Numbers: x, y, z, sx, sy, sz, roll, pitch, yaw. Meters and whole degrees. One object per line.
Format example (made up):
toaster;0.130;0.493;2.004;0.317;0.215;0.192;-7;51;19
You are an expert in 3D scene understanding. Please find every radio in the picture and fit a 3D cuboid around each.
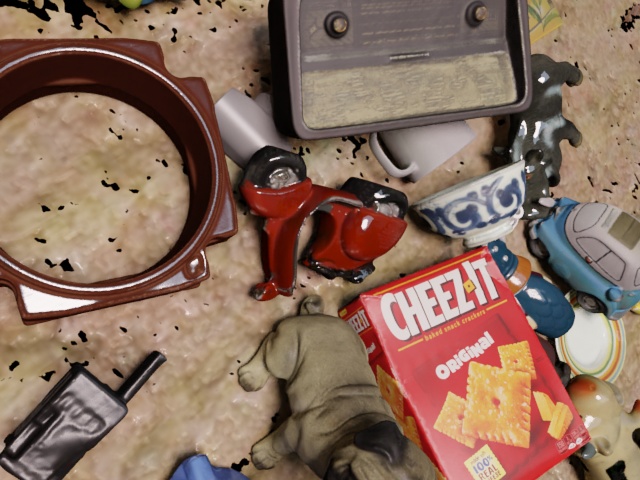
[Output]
radio;0.071;-0.167;0.475;0.230;0.073;0.131;-11;106;-17

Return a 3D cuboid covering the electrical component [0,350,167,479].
electrical component;-0.172;0.120;0.399;0.047;0.075;0.119;45;70;-15

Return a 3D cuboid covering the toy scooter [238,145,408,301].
toy scooter;-0.001;-0.002;0.502;0.184;0.075;0.135;13;96;-35

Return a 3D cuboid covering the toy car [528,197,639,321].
toy car;0.339;0.008;0.641;0.162;0.103;0.109;46;65;6

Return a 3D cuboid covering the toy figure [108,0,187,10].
toy figure;-0.191;-0.238;0.439;0.180;0.082;0.089;3;123;-34

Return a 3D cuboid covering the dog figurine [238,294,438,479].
dog figurine;0.023;0.127;0.431;0.121;0.190;0.172;-8;84;-27

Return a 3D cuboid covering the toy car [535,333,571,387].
toy car;0.204;0.195;0.588;0.089;0.053;0.202;29;71;-4

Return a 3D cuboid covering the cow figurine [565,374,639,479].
cow figurine;0.325;0.235;0.618;0.127;0.086;0.194;-36;112;-26

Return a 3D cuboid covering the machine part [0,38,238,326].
machine part;-0.175;-0.047;0.416;0.201;0.087;0.201;-11;88;-26

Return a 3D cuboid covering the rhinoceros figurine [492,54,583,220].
rhinoceros figurine;0.254;-0.118;0.630;0.112;0.073;0.190;-17;110;-47

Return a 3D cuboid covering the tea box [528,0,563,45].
tea box;0.183;-0.225;0.616;0.170;0.098;0.068;-34;98;-25

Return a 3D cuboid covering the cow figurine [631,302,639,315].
cow figurine;0.460;0.054;0.729;0.167;0.068;0.098;16;76;-24

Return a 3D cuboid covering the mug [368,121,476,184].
mug;0.093;-0.119;0.571;0.109;0.081;0.107;-35;88;-21

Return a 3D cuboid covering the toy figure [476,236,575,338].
toy figure;0.228;0.054;0.617;0.154;0.058;0.064;40;36;-15
